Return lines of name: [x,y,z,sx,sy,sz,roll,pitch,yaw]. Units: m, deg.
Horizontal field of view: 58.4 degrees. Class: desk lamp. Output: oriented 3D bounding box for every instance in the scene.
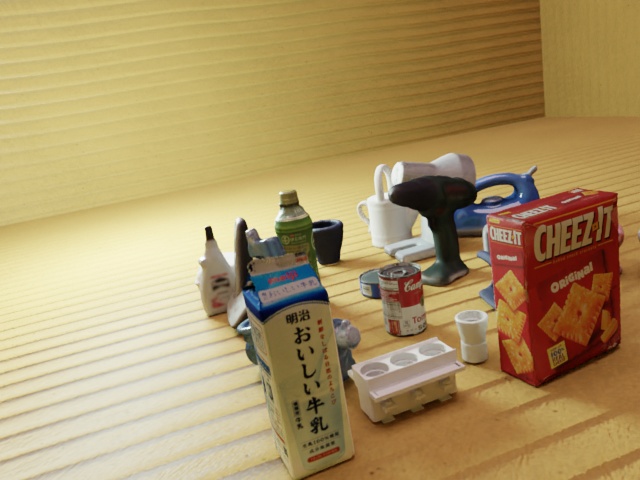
desk lamp: [0.242,-0.078,1.265,0.203,0.214,0.117,-14,16,-18]

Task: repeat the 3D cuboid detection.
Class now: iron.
iron: [0.402,-0.091,1.360,0.258,0.141,0.118,-8,15,5]

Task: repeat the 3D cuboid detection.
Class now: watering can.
watering can: [0.171,-0.086,1.374,0.172,0.194,0.101,-7,15,9]

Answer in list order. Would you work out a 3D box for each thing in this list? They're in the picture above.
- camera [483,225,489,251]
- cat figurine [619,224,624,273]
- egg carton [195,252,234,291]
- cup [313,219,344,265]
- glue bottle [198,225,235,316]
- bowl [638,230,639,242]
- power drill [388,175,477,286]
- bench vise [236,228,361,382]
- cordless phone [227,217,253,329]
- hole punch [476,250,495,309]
camera: [0.414,-0.011,1.135,0.137,0.101,0.142,-15,16,-23]
cat figurine: [0.500,-0.002,1.018,0.067,0.118,0.128,-4,16,18]
egg carton: [-0.197,0.073,1.242,0.107,0.069,0.150,-4,16,18]
cup: [0.012,0.005,1.322,0.091,0.095,0.117,-10,15,-5]
glue bottle: [-0.201,0.056,1.106,0.078,0.173,0.037,-17,17,-26]
bowl: [0.620,0.020,0.949,0.167,0.075,0.167,-8,15,3]
power drill: [0.222,-0.025,1.092,0.230,0.208,0.075,-22,20,-40]
bench vise: [-0.030,0.089,0.792,0.206,0.220,0.122,-2,17,26]
cordless phone: [-0.135,0.059,1.033,0.094,0.185,0.147,-13,15,-13]
hole punch: [0.320,0.059,0.950,0.101,0.091,0.108,-10,15,-5]
